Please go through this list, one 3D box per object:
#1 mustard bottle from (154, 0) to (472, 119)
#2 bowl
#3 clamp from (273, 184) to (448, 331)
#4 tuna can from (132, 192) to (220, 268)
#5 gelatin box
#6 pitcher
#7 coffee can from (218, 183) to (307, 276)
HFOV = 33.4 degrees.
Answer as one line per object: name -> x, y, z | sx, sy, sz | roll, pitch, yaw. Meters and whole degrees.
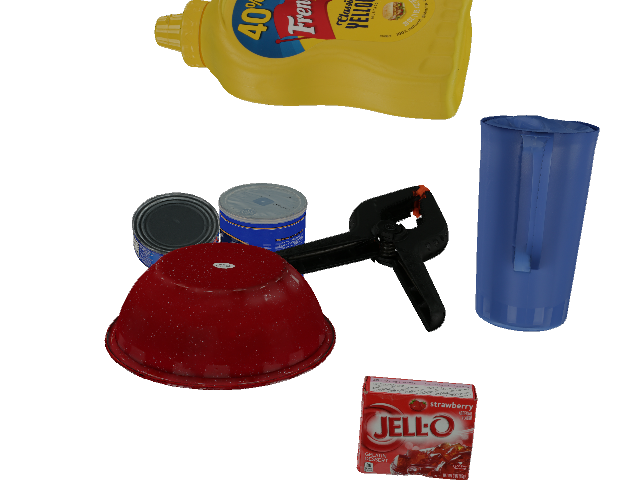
mustard bottle -> -0.007, -0.121, 0.646 | 0.192, 0.096, 0.058 | 6, -40, 12
bowl -> -0.068, 0.042, 0.740 | 0.162, 0.055, 0.162 | 2, 20, -1
clamp -> 0.069, 0.008, 0.974 | 0.165, 0.036, 0.209 | 22, 35, 22
tuna can -> -0.142, -0.006, 1.053 | 0.086, 0.086, 0.034 | 0, -44, -7
gelatin box -> 0.075, 0.148, 0.839 | 0.089, 0.073, 0.030 | 4, 20, 3
pitcher -> 0.241, -0.020, 1.232 | 0.149, 0.243, 0.145 | -6, 16, -32
coffee can -> -0.069, 0.016, 1.260 | 0.103, 0.140, 0.103 | 2, 26, -1
